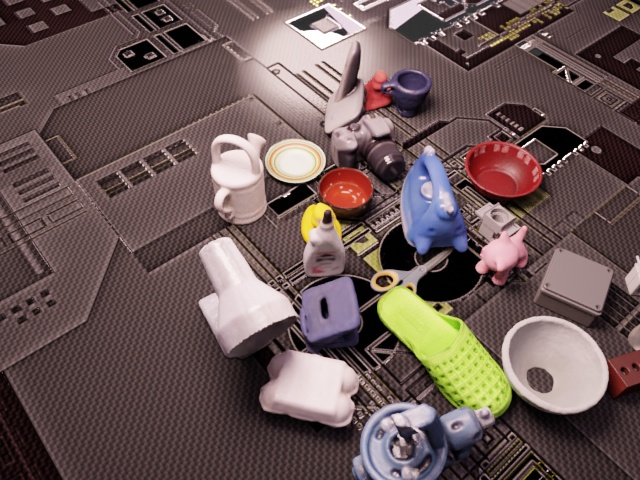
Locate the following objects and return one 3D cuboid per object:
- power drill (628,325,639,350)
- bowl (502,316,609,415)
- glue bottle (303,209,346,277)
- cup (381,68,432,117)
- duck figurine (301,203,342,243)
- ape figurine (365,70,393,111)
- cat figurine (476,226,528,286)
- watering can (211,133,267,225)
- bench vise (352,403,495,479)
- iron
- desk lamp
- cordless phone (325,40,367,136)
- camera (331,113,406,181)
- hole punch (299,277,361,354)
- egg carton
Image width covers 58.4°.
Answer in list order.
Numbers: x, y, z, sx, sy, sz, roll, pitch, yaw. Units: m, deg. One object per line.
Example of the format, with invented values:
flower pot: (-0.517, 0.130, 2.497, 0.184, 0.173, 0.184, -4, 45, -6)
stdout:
power drill: (0.592, 0.127, 0.922, 0.076, 0.208, 0.229, -31, 59, -23)
bowl: (0.371, 0.213, 0.932, 0.167, 0.075, 0.167, 1, 53, -1)
glue bottle: (0.009, 0.004, 1.017, 0.078, 0.173, 0.037, -8, 53, -8)
cup: (0.195, -0.333, 1.330, 0.118, 0.095, 0.091, -8, 53, -8)
duck figurine: (0.003, -0.036, 1.102, 0.077, 0.086, 0.104, -18, 55, -15)
ape figurine: (0.136, -0.358, 1.349, 0.077, 0.092, 0.076, 19, 54, 12)
cat figurine: (0.340, 0.022, 1.050, 0.128, 0.118, 0.067, -38, 62, -26)
watering can: (-0.157, -0.133, 1.102, 0.101, 0.194, 0.173, 1, 53, -1)
bench vise: (0.145, 0.260, 0.797, 0.208, 0.220, 0.121, -31, 59, -23)
iron: (0.220, -0.100, 1.124, 0.118, 0.141, 0.258, -4, 53, -5)
desk lamp: (-0.128, 0.107, 0.908, 0.118, 0.214, 0.202, -26, 58, -20)
cordless phone: (0.061, -0.331, 1.267, 0.094, 0.185, 0.147, 2, 53, 0)
camera: (0.111, -0.194, 1.217, 0.143, 0.101, 0.136, -19, 55, -15)
hole punch: (0.016, 0.127, 0.974, 0.101, 0.091, 0.108, -6, 53, -6)
egg carton: (-0.016, 0.235, 0.905, 0.150, 0.069, 0.107, 10, 53, 6)
